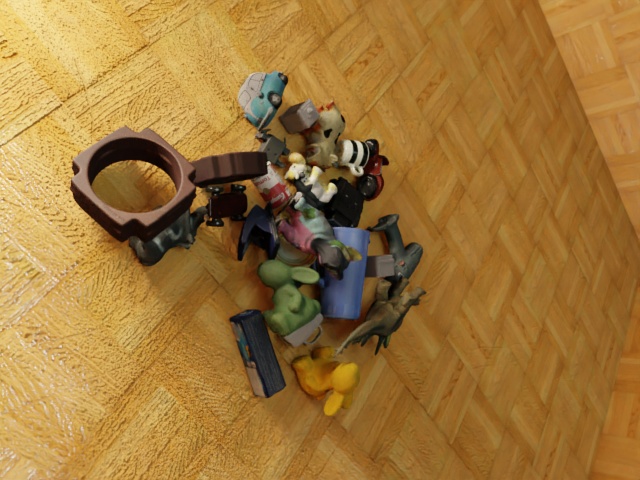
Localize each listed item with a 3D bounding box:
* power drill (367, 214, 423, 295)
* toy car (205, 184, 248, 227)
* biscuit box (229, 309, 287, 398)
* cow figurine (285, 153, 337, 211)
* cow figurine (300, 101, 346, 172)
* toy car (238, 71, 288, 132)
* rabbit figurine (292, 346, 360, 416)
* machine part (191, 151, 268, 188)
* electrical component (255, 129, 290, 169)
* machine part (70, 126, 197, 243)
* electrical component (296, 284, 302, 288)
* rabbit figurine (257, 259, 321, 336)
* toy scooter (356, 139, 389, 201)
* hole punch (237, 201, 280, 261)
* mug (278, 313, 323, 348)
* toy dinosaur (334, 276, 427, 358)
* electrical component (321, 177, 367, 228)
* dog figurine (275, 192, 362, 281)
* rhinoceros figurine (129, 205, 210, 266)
[{"bbox_3d":[0.220,0.038,1.620,0.232,0.086,0.207,-38,105,-39],"label":"power drill"},{"bbox_3d":[-0.213,-0.079,1.207,0.202,0.053,0.089,-30,124,-73],"label":"toy car"},{"bbox_3d":[-0.147,0.264,1.264,0.063,0.059,0.202,-23,100,-40],"label":"biscuit box"},{"bbox_3d":[-0.038,-0.150,1.420,0.167,0.068,0.098,43,75,-28],"label":"cow figurine"},{"bbox_3d":[0.012,-0.274,1.475,0.127,0.085,0.195,45,54,-25],"label":"cow figurine"},{"bbox_3d":[-0.148,-0.359,1.329,0.103,0.109,0.161,24,58,-19],"label":"toy car"},{"bbox_3d":[0.028,0.350,1.337,0.122,0.173,0.162,-2,81,-47],"label":"rabbit figurine"},{"bbox_3d":[-0.204,-0.157,1.203,0.179,0.179,0.056,-13,94,-43],"label":"machine part"},{"bbox_3d":[-0.122,-0.238,1.374,0.102,0.045,0.078,23,97,-35],"label":"electrical component"},{"bbox_3d":[-0.362,-0.108,1.054,0.201,0.087,0.201,42,58,2],"label":"machine part"},{"bbox_3d":[-0.079,0.093,1.359,0.119,0.048,0.074,-22,98,-42],"label":"electrical component"},{"bbox_3d":[-0.074,0.118,1.255,0.159,0.121,0.170,-26,96,-11],"label":"rabbit figurine"},{"bbox_3d":[0.163,-0.205,1.604,0.135,0.075,0.183,0,95,-67],"label":"toy scooter"},{"bbox_3d":[-0.151,-0.015,1.260,0.092,0.142,0.116,-5,65,-13],"label":"hole punch"},{"bbox_3d":[-0.048,0.223,1.355,0.107,0.081,0.109,-50,120,-22],"label":"mug"},{"bbox_3d":[0.174,0.211,1.459,0.471,0.105,0.198,-2,119,-58],"label":"toy dinosaur"},{"bbox_3d":[0.064,-0.093,1.510,0.114,0.058,0.134,35,61,-32],"label":"electrical component"},{"bbox_3d":[-0.003,-0.004,1.311,0.219,0.192,0.108,43,98,-13],"label":"dog figurine"},{"bbox_3d":[-0.314,-0.021,1.144,0.190,0.073,0.112,-44,112,-37],"label":"rhinoceros figurine"}]
